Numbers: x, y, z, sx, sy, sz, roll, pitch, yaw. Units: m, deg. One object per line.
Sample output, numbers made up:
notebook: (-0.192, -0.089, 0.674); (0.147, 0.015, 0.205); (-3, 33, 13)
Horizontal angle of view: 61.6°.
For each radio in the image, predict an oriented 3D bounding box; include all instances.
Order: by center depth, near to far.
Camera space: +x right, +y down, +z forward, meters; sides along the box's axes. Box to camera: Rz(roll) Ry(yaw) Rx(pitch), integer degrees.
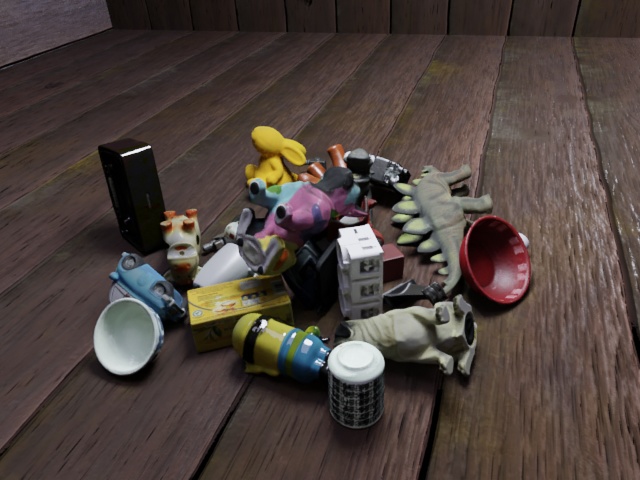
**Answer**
radio: (-0.396, -0.098, 1.149); (0.073, 0.229, 0.131); (-25, 34, -36)

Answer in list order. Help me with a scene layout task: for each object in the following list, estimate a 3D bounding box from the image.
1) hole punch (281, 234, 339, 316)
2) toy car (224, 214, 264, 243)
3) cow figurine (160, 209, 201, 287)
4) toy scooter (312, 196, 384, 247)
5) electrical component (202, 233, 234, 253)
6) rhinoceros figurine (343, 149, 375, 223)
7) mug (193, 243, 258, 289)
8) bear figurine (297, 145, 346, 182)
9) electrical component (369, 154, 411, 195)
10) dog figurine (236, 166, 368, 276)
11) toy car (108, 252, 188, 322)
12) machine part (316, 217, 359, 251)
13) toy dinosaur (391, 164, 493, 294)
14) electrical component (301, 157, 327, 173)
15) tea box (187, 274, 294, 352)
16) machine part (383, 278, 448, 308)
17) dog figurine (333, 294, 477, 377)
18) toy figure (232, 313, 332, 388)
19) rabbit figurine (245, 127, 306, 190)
hole punch: (-0.008, 0.055, 0.975); (0.092, 0.115, 0.142); (7, 37, 24)
toy car: (-0.112, -0.020, 1.121); (0.074, 0.056, 0.201); (30, 23, 29)
cow figurine: (-0.276, 0.019, 1.075); (0.085, 0.127, 0.195); (-9, 19, -10)
toy scooter: (0.044, -0.044, 1.040); (0.184, 0.075, 0.135); (20, 53, 8)
electrical component: (-0.188, 0.005, 1.141); (0.102, 0.045, 0.078); (-31, 13, -39)
rhinoceros figurine: (0.086, -0.110, 1.162); (0.073, 0.190, 0.112); (11, 54, 15)
mug: (-0.175, 0.074, 1.006); (0.110, 0.080, 0.107); (27, 55, 32)
bear figurine: (-0.007, -0.132, 1.241); (0.196, 0.120, 0.132); (-21, 77, -49)
electrical component: (0.151, -0.156, 1.280); (0.115, 0.058, 0.134); (25, 2, 17)
dog figurine: (-0.020, -0.036, 0.927); (0.219, 0.191, 0.109); (-8, 37, -45)
toy car: (-0.318, 0.104, 0.961); (0.162, 0.109, 0.103); (35, 72, 29)
machine part: (-0.002, -0.003, 1.101); (0.243, 0.079, 0.079); (-21, 37, -23)
toy dinosaur: (0.253, -0.045, 1.125); (0.199, 0.104, 0.472); (-9, 33, 3)
electrical component: (-0.004, -0.182, 1.386); (0.094, 0.063, 0.021); (5, 34, 12)
tea box: (-0.138, 0.122, 0.929); (0.170, 0.068, 0.098); (-11, 33, -9)
machine part: (0.160, 0.093, 0.930); (0.084, 0.039, 0.139); (-16, 4, -27)
dog figurine: (0.136, 0.149, 0.851); (0.191, 0.121, 0.172); (-7, -16, 36)
toy figure: (-0.052, 0.166, 0.832); (0.180, 0.089, 0.082); (13, 31, 29)
rabbit figurine: (-0.114, -0.196, 1.323); (0.162, 0.173, 0.122); (-6, 29, 4)
